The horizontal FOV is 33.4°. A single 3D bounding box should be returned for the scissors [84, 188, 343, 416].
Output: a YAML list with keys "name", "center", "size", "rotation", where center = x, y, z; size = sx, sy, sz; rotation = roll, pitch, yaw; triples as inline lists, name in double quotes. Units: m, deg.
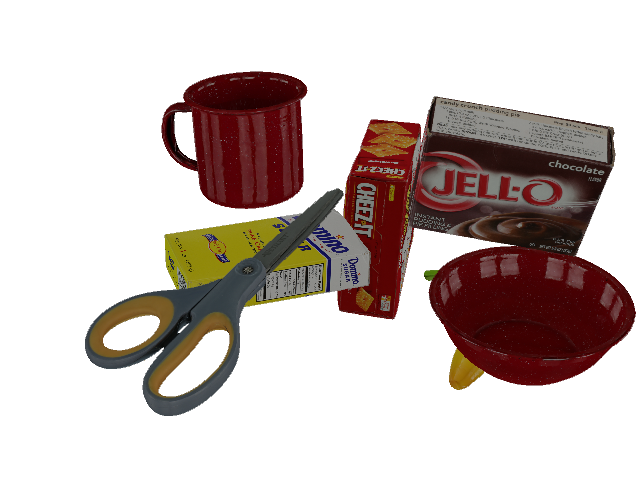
- name: "scissors"
  center: [-0.063, 0.022, 0.625]
  size: [0.096, 0.016, 0.201]
  rotation: [10, 41, 17]

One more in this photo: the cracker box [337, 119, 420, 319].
- name: "cracker box"
  center: [0.069, -0.031, 1.225]
  size: [0.072, 0.164, 0.213]
  rotation: [6, 23, 8]

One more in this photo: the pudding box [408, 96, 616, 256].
- name: "pudding box"
  center: [0.116, -0.039, 0.664]
  size: [0.113, 0.039, 0.090]
  rotation: [9, -36, 3]

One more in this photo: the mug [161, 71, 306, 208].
- name: "mug"
  center: [-0.066, -0.077, 0.817]
  size: [0.117, 0.081, 0.093]
  rotation: [4, 27, 13]

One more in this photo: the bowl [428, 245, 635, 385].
- name: "bowl"
  center: [0.166, 0.067, 0.859]
  size: [0.162, 0.055, 0.162]
  rotation: [0, 31, 0]

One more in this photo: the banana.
- name: "banana"
  center: [0.150, 0.078, 1.065]
  size: [0.070, 0.037, 0.198]
  rotation: [-29, 26, 14]

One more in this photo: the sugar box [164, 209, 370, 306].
- name: "sugar box"
  center: [-0.051, 0.018, 1.007]
  size: [0.176, 0.048, 0.093]
  rotation: [-12, 33, -17]
